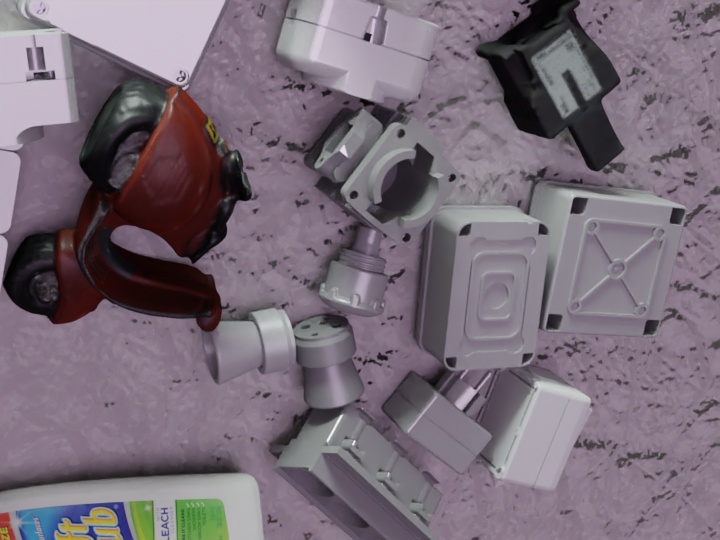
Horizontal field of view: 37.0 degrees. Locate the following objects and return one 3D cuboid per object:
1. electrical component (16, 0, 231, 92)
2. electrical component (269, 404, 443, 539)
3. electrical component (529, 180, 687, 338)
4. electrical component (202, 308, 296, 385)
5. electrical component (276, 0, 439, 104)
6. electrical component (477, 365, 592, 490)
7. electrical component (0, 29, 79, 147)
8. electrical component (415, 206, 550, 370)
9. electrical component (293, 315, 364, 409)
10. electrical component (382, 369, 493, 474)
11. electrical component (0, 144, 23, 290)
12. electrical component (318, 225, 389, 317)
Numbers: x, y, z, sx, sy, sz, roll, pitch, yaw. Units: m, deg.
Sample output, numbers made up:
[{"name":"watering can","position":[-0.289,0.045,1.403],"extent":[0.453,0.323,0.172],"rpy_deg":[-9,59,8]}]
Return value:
[{"name":"electrical component","position":[-0.135,-0.179,0.646],"extent":[0.109,0.056,0.108],"rpy_deg":[23,96,-26]},{"name":"electrical component","position":[0.003,0.156,0.793],"extent":[0.121,0.079,0.063],"rpy_deg":[47,57,-26]},{"name":"electrical component","position":[0.182,-0.008,0.823],"extent":[0.109,0.056,0.108],"rpy_deg":[4,104,-23]},{"name":"electrical component","position":[-0.077,0.052,0.744],"extent":[0.055,0.045,0.045],"rpy_deg":[-11,109,-19]},{"name":"electrical component","position":[-0.003,-0.146,0.709],"extent":[0.095,0.054,0.059],"rpy_deg":[13,101,-24]},{"name":"electrical component","position":[0.131,0.127,0.840],"extent":[0.061,0.062,0.096],"rpy_deg":[17,99,-25]},{"name":"electrical component","position":[-0.201,-0.097,0.576],"extent":[0.089,0.050,0.055],"rpy_deg":[-9,108,-20]},{"name":"electrical component","position":[0.088,0.011,0.791],"extent":[0.078,0.057,0.113],"rpy_deg":[-1,106,-21]},{"name":"electrical component","position":[-0.023,0.065,0.770],"extent":[0.045,0.045,0.055],"rpy_deg":[-16,111,-17]},{"name":"electrical component","position":[0.070,0.101,0.816],"extent":[0.066,0.047,0.076],"rpy_deg":[40,89,-26]},{"name":"electrical component","position":[-0.251,-0.056,0.633],"extent":[0.089,0.062,0.150],"rpy_deg":[8,103,-24]},{"name":"electrical component","position":[0.000,0.000,0.761],"extent":[0.048,0.048,0.062],"rpy_deg":[14,93,-25]}]
